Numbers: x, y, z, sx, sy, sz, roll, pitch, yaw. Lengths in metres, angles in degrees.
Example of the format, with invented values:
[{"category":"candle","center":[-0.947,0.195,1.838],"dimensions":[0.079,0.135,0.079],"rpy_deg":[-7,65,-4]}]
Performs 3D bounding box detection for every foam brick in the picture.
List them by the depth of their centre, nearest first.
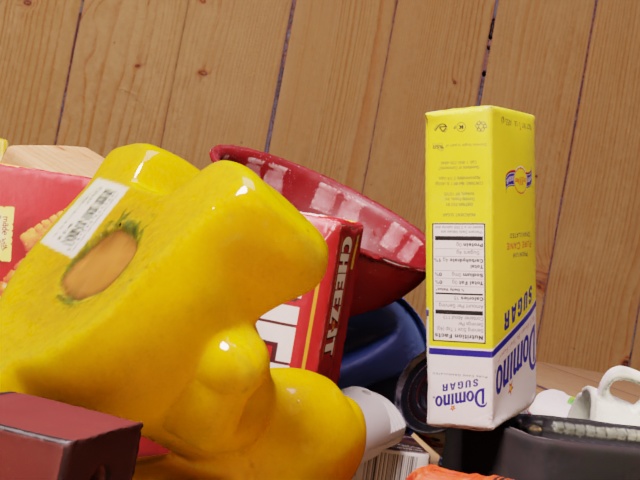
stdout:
[{"category":"foam brick","center":[-0.096,0.092,0.334],"dimensions":[0.051,0.078,0.053],"rpy_deg":[12,0,14]}]

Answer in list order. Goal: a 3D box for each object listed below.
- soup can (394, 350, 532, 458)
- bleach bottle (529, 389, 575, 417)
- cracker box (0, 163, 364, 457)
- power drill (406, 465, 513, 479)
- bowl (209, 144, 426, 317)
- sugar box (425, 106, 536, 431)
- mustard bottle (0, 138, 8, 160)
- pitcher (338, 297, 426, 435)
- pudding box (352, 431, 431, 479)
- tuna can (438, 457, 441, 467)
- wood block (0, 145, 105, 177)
[{"category":"soup can","center":[0.107,0.125,0.744],"dimensions":[0.069,0.068,0.102],"rpy_deg":[9,-27,46]},{"category":"bleach bottle","center":[0.296,0.185,0.864],"dimensions":[0.251,0.068,0.102],"rpy_deg":[12,0,23]},{"category":"cracker box","center":[-0.098,0.052,0.555],"dimensions":[0.214,0.164,0.072],"rpy_deg":[10,2,12]},{"category":"power drill","center":[0.091,0.140,0.456],"dimensions":[0.185,0.057,0.187],"rpy_deg":[5,-7,29]},{"category":"bowl","center":[-0.004,0.001,0.657],"dimensions":[0.162,0.055,0.162],"rpy_deg":[25,14,-7]},{"category":"sugar box","center":[0.095,0.014,0.616],"dimensions":[0.048,0.176,0.093],"rpy_deg":[-2,2,27]},{"category":"mustard bottle","center":[-0.276,0.012,0.857],"dimensions":[0.058,0.191,0.096],"rpy_deg":[11,-1,-40]},{"category":"pitcher","center":[-0.035,0.092,0.846],"dimensions":[0.149,0.144,0.243],"rpy_deg":[55,-21,-16]},{"category":"pudding box","center":[0.006,0.137,0.678],"dimensions":[0.113,0.039,0.090],"rpy_deg":[10,-1,-4]},{"category":"tuna can","center":[0.137,0.168,0.835],"dimensions":[0.086,0.034,0.086],"rpy_deg":[10,-1,0]},{"category":"wood block","center":[-0.114,0.025,0.687],"dimensions":[0.206,0.091,0.090],"rpy_deg":[31,14,18]}]
